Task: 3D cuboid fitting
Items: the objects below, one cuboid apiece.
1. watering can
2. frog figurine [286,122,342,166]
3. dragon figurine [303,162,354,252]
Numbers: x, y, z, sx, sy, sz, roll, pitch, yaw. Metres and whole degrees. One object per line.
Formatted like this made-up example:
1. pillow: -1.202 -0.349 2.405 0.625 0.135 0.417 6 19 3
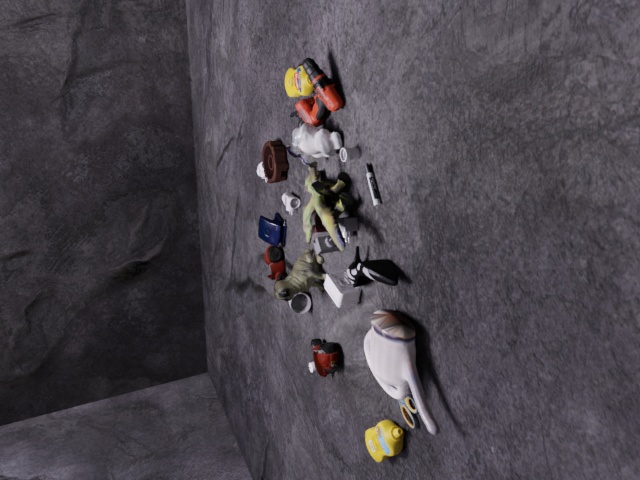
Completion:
1. watering can: 0.207 0.315 1.322 0.104 0.221 0.351 -7 19 -23
2. frog figurine: -0.008 -0.310 1.599 0.157 0.136 0.126 -27 29 33
3. dragon figurine: 0.005 -0.080 1.588 0.122 0.420 0.237 6 -38 -15
